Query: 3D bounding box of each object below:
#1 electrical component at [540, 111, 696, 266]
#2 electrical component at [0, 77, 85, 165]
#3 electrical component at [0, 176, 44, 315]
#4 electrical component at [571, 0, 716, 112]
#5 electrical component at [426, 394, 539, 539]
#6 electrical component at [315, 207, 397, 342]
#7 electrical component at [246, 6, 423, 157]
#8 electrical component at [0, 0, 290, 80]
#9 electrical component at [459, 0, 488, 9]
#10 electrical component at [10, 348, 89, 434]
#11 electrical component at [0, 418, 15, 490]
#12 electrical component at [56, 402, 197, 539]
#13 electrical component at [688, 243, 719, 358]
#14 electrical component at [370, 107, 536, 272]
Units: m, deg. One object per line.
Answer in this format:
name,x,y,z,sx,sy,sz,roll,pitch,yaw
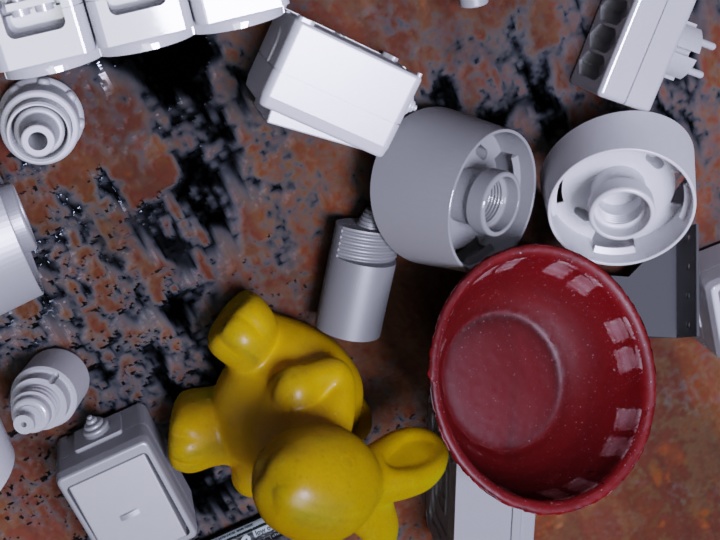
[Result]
electrical component,0.165,-0.053,0.682,0.099,0.064,0.099,4,130,5
electrical component,-0.177,-0.079,0.595,0.048,0.062,0.048,-5,112,-13
electrical component,-0.216,-0.020,0.591,0.064,0.099,0.099,-21,114,-13
electrical component,0.188,-0.142,0.673,0.076,0.047,0.083,15,106,-17
electrical component,0.083,0.145,0.740,0.057,0.078,0.113,-4,112,-10
electrical component,0.000,0.000,0.682,0.043,0.043,0.081,6,108,-17
electrical component,-0.012,-0.105,0.628,0.096,0.061,0.061,21,104,-21
electrical component,-0.120,-0.150,0.567,0.150,0.089,0.061,-16,113,-8
electrical component,0.063,-0.185,0.627,0.048,0.048,0.062,-15,120,-8
electrical component,-0.190,0.076,0.647,0.040,0.078,0.040,0,107,1
electrical component,-0.256,0.116,0.628,0.108,0.108,0.060,-22,120,-5
electrical component,-0.151,0.135,0.685,0.062,0.061,0.096,-24,114,-4
electrical component,0.279,0.014,0.749,0.096,0.061,0.061,-21,114,-6
electrical component,0.061,-0.048,0.663,0.099,0.064,0.099,-22,121,-43
